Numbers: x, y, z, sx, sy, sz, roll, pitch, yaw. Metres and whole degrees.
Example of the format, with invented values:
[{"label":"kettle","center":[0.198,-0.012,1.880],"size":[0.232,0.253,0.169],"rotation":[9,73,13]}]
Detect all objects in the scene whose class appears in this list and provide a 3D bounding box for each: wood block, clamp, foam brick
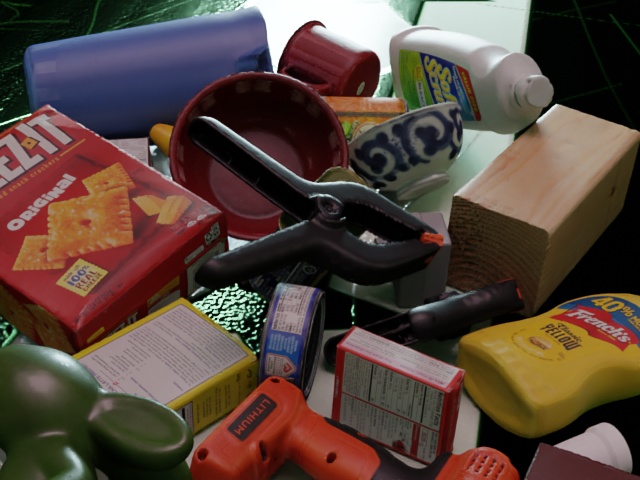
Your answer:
[{"label":"wood block","center":[0.198,-0.031,0.944],"size":[0.090,0.091,0.205],"rotation":[23,39,26]},{"label":"clamp","center":[-0.006,-0.021,0.804],"size":[0.209,0.036,0.164],"rotation":[7,46,-26]},{"label":"foam brick","center":[0.165,0.174,0.675],"size":[0.078,0.053,0.051],"rotation":[17,37,20]},{"label":"clamp","center":[0.098,0.057,0.808],"size":[0.171,0.039,0.120],"rotation":[-17,0,-29]}]

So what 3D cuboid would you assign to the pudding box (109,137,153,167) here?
[{"label":"pudding box","center":[-0.200,-0.052,0.993],"size":[0.090,0.039,0.113],"rotation":[-3,37,-7]}]

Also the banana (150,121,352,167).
[{"label":"banana","center":[-0.065,-0.079,1.030],"size":[0.197,0.037,0.069],"rotation":[-1,57,-8]}]

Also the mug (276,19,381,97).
[{"label":"mug","center":[0.005,-0.177,1.142],"size":[0.082,0.093,0.117],"rotation":[29,29,25]}]

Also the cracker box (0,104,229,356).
[{"label":"cracker box","center":[-0.205,-0.007,0.862],"size":[0.214,0.072,0.164],"rotation":[31,52,24]}]

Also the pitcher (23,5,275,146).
[{"label":"pitcher","center":[-0.170,-0.155,1.083],"size":[0.242,0.149,0.145],"rotation":[-9,51,-11]}]

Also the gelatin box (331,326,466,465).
[{"label":"gelatin box","center":[0.054,0.109,0.744],"size":[0.089,0.073,0.030],"rotation":[20,38,23]}]

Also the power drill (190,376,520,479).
[{"label":"power drill","center":[0.013,0.170,0.669],"size":[0.188,0.057,0.184],"rotation":[22,35,22]}]

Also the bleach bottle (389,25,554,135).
[{"label":"bleach bottle","center":[0.149,-0.159,1.047],"size":[0.068,0.102,0.251],"rotation":[-13,15,-17]}]

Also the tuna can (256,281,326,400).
[{"label":"tuna can","center":[-0.020,0.075,0.778],"size":[0.034,0.086,0.086],"rotation":[10,35,8]}]

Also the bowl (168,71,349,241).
[{"label":"bowl","center":[-0.057,-0.069,0.973],"size":[0.162,0.055,0.162],"rotation":[2,75,-6]}]

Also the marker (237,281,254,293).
[{"label":"marker","center":[-0.025,0.015,0.924],"size":[0.020,0.020,0.120],"rotation":[30,42,34]}]

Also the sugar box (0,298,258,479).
[{"label":"sugar box","center":[-0.137,0.113,0.752],"size":[0.175,0.048,0.093],"rotation":[-30,46,-33]}]

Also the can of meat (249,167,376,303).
[{"label":"can of meat","center":[-0.006,0.001,0.872],"size":[0.057,0.084,0.102],"rotation":[41,49,4]}]

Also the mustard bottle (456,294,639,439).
[{"label":"mustard bottle","center":[0.205,0.083,0.805],"size":[0.191,0.058,0.096],"rotation":[-15,32,-25]}]
